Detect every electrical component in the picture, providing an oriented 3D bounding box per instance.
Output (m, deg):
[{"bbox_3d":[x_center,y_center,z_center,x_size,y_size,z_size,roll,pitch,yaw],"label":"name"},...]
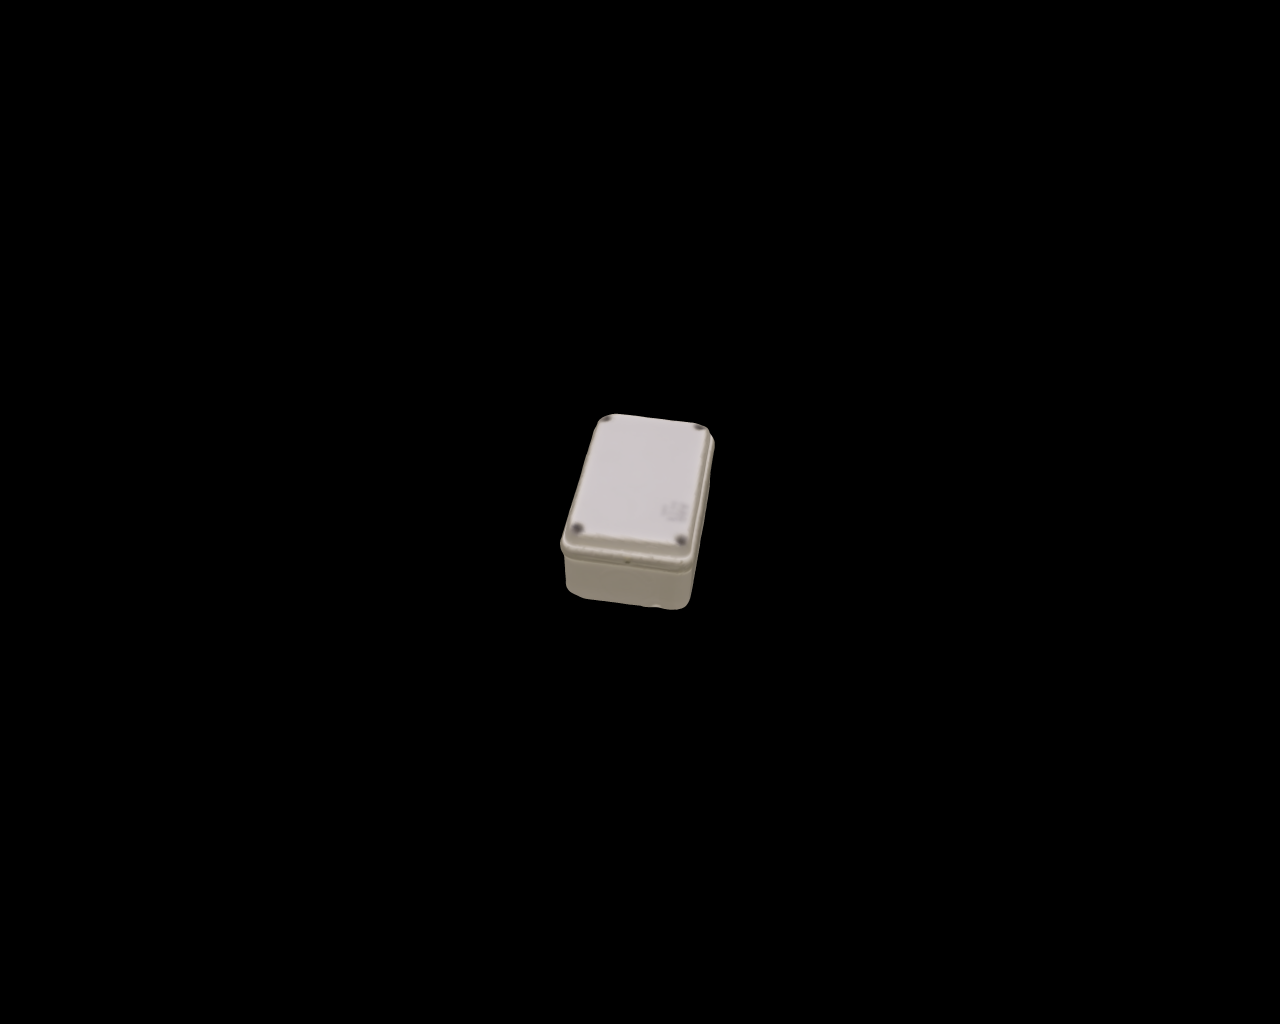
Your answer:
[{"bbox_3d":[0.001,-0.003,0.650,0.078,0.113,0.057,7,-43,7],"label":"electrical component"}]
